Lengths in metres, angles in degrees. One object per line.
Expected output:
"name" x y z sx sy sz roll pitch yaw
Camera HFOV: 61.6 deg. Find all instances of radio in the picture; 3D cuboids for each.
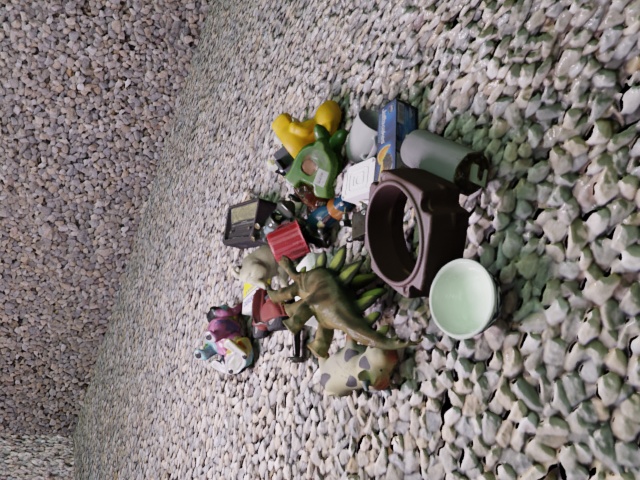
"radio" -0.216 -0.045 1.634 0.230 0.073 0.131 -8 70 58

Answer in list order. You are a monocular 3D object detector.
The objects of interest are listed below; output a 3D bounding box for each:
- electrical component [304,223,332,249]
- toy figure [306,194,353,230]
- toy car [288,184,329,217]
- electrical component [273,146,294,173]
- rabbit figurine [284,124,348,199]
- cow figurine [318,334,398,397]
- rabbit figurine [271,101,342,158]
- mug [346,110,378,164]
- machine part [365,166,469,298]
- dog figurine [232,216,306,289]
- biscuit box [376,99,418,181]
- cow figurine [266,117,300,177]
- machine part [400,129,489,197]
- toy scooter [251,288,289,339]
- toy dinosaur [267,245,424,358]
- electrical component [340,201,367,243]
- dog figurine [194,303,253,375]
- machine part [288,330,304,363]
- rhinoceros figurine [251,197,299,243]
"electrical component" -0.003 -0.004 1.277 0.063 0.093 0.021 19 62 28
"toy figure" 0.030 -0.069 1.259 0.154 0.058 0.064 -32 57 43
"toy car" -0.033 -0.122 1.391 0.202 0.053 0.089 45 118 55
"electrical component" -0.087 -0.213 1.432 0.048 0.075 0.119 -37 0 10
"rabbit figurine" 0.003 -0.189 1.259 0.170 0.121 0.159 -35 -42 -69
"cow figurine" 0.072 0.247 1.022 0.195 0.085 0.127 -40 39 41
"rabbit figurine" -0.015 -0.283 1.366 0.173 0.121 0.162 -38 51 5
"mug" 0.104 -0.213 1.186 0.107 0.081 0.110 119 147 -43
"machine part" 0.158 -0.015 0.935 0.202 0.087 0.200 -140 49 -56
"dog figurine" -0.121 0.022 1.361 0.121 0.172 0.190 22 101 55
"biscuit box" 0.156 -0.183 1.095 0.063 0.059 0.202 -23 58 54
"cow figurine" -0.086 -0.261 1.522 0.098 0.068 0.167 37 113 52
"machine part" 0.219 -0.141 0.959 0.243 0.079 0.079 44 115 54
"toy scooter" -0.130 0.176 1.391 0.184 0.075 0.135 -32 56 53
"toy dinosaur" 0.024 0.119 1.047 0.198 0.105 0.472 -47 35 0
"electrical component" 0.084 -0.040 1.165 0.102 0.045 0.078 -17 61 56
"dog figurine" -0.254 0.269 1.542 0.108 0.192 0.219 -64 -2 24
"machine part" -0.057 0.220 1.271 0.084 0.039 0.139 115 156 -74
"rhinoceros figurine" -0.117 -0.039 1.451 0.073 0.112 0.190 47 145 7
